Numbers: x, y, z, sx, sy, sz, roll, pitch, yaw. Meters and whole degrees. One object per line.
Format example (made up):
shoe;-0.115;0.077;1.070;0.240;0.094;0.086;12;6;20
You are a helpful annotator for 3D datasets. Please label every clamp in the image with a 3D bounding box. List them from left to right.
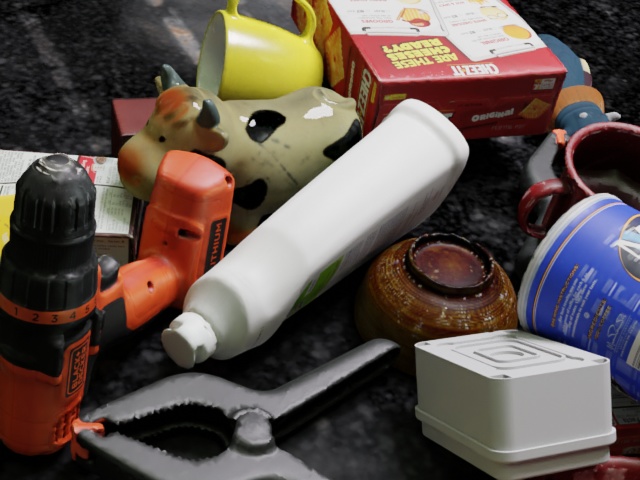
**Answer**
clamp;-0.036;0.112;0.621;0.210;0.036;0.164;8;40;-6
clamp;0.192;-0.023;0.837;0.120;0.039;0.171;2;42;-17

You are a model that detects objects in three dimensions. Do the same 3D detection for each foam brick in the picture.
foam brick;-0.119;-0.076;0.823;0.078;0.053;0.051;-6;41;-18

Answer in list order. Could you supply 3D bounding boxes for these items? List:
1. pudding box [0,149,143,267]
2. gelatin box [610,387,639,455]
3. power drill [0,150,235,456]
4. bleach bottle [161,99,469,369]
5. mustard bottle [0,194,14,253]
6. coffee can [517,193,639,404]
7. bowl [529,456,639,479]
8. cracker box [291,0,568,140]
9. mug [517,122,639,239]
pudding box;-0.183;-0.021;0.752;0.113;0.039;0.090;3;42;-5
gelatin box;0.173;0.099;0.689;0.073;0.030;0.089;-1;40;-16
power drill;-0.120;0.012;0.626;0.057;0.185;0.187;25;31;16
bleach bottle;-0.005;0.001;0.708;0.068;0.103;0.250;42;50;13
mustard bottle;-0.246;0.006;0.672;0.192;0.058;0.096;11;72;14
coffee can;0.205;0.048;0.640;0.102;0.103;0.140;-23;42;-34
bowl;0.169;0.184;0.549;0.162;0.055;0.162;1;29;-1
cracker box;0.083;-0.168;0.909;0.164;0.072;0.214;-6;42;-18
mug;0.196;-0.022;0.756;0.117;0.082;0.093;-5;51;-15
